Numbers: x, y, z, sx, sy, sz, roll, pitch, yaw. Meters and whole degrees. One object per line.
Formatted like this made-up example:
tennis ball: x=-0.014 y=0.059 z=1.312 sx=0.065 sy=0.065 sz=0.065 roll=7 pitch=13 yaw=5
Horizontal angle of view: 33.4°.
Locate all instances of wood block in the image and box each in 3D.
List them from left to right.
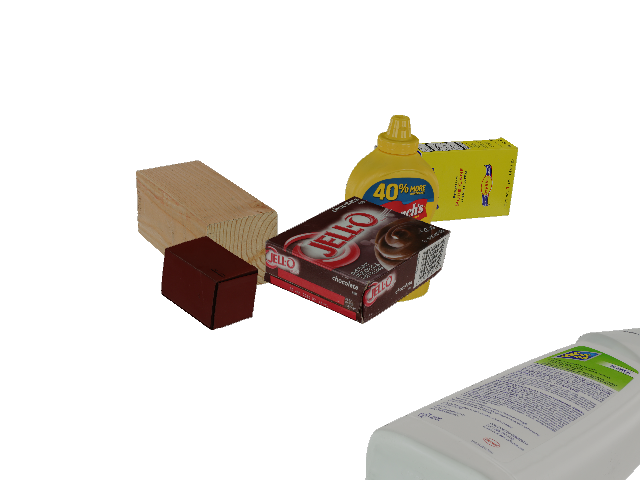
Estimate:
wood block: x=-0.140 y=-0.020 z=1.285 sx=0.090 sy=0.090 sz=0.206 roll=-12 pitch=26 yaw=-29

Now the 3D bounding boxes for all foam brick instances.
foam brick: x=-0.104 y=0.039 z=0.992 sx=0.052 sy=0.051 sz=0.078 roll=-17 pitch=36 yaw=-42

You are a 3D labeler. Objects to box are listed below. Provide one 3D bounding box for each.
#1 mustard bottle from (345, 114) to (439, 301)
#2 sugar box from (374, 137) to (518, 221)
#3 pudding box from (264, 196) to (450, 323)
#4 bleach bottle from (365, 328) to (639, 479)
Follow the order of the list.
mustard bottle: x=0.072 y=-0.033 z=1.085 sx=0.096 sy=0.192 sz=0.058 roll=-2 pitch=22 yaw=-16
sugar box: x=0.150 y=-0.072 z=1.299 sx=0.176 sy=0.093 sz=0.048 roll=-7 pitch=25 yaw=-22
pudding box: x=0.027 y=0.011 z=0.779 sx=0.090 sy=0.039 sz=0.113 roll=23 pitch=30 yaw=30
bleach bottle: x=0.145 y=0.103 z=0.601 sx=0.250 sy=0.068 sz=0.103 roll=-17 pitch=27 yaw=-39
